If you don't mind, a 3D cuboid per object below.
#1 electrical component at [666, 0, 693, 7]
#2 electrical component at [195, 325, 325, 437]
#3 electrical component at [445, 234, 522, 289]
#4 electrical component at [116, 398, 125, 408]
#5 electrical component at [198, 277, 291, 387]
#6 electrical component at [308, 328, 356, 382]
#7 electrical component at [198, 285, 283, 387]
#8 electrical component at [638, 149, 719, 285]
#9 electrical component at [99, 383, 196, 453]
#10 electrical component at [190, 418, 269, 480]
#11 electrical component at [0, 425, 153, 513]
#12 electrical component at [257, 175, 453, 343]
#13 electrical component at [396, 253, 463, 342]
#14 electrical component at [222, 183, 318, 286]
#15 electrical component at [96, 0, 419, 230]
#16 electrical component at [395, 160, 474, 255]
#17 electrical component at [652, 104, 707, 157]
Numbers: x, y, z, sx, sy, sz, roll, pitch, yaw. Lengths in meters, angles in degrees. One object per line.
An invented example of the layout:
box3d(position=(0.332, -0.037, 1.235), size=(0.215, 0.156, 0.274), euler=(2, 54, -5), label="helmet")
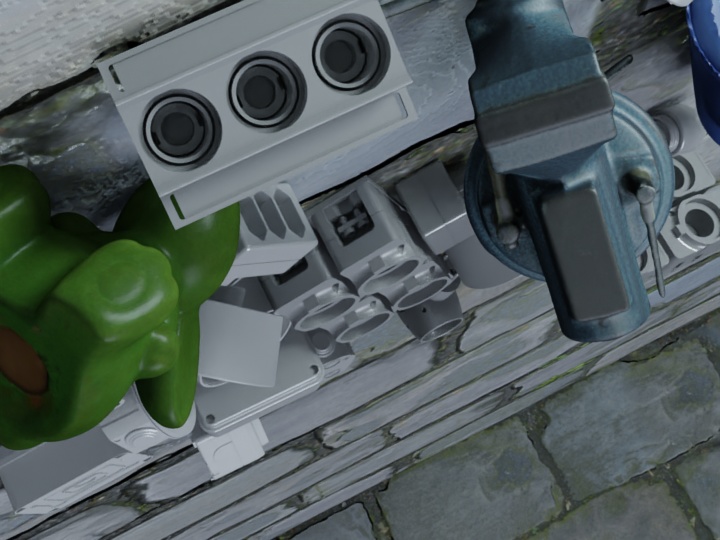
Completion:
box3d(position=(0.197, -0.186, 0.614), size=(0.040, 0.040, 0.078), euler=(-11, 157, -45), label="electrical component")
box3d(position=(-0.094, 0.084, 0.913), size=(0.113, 0.078, 0.057), euler=(-25, 167, -10), label="electrical component")
box3d(position=(0.114, -0.032, 0.880), size=(0.099, 0.064, 0.099), euler=(-36, -174, 4), label="electrical component")
box3d(position=(-0.182, 0.067, 0.742), size=(0.048, 0.062, 0.048), euler=(-25, 164, -8), label="electrical component")
box3d(position=(-0.104, 0.043, 0.838), size=(0.099, 0.064, 0.099), euler=(-37, 161, -15), label="electrical component")
box3d(position=(-0.047, 0.076, 1.013), size=(0.080, 0.051, 0.080), euler=(-25, 164, -8), label="electrical component")
box3d(position=(-0.104, 0.038, 0.727), size=(0.108, 0.060, 0.108), euler=(13, 177, 1), label="electrical component")
box3d(position=(0.275, -0.044, 1.065), size=(0.186, 0.105, 0.060), euler=(-22, 163, -20), label="electrical component")
box3d(position=(-0.168, 0.100, 0.840), size=(0.051, 0.080, 0.080), euler=(-27, 165, 14), label="electrical component")
box3d(position=(-0.129, 0.130, 0.981), size=(0.061, 0.096, 0.061), euler=(-25, 134, -10), label="electrical component")
box3d(position=(-0.249, 0.160, 0.933), size=(0.113, 0.057, 0.078), euler=(-29, 164, 3), label="electrical component")
box3d(position=(0.000, 0.000, 0.836), size=(0.105, 0.060, 0.186), euler=(-31, 164, 10), label="electrical component")
box3d(position=(0.063, 0.012, 0.947), size=(0.043, 0.077, 0.079), euler=(-16, 160, -34), label="electrical component")
box3d(position=(-0.080, -0.015, 0.683), size=(0.077, 0.047, 0.066), euler=(-38, 161, 34), label="electrical component")
box3d(position=(-0.046, -0.081, 0.490), size=(0.121, 0.078, 0.063), euler=(-25, -166, -8), label="electrical component")
box3d(position=(0.075, -0.055, 0.810), size=(0.077, 0.047, 0.066), euler=(-29, 164, 5), label="electrical component")
box3d(position=(0.266, -0.118, 0.933), size=(0.062, 0.043, 0.043), euler=(-18, 161, -28), label="electrical component")
